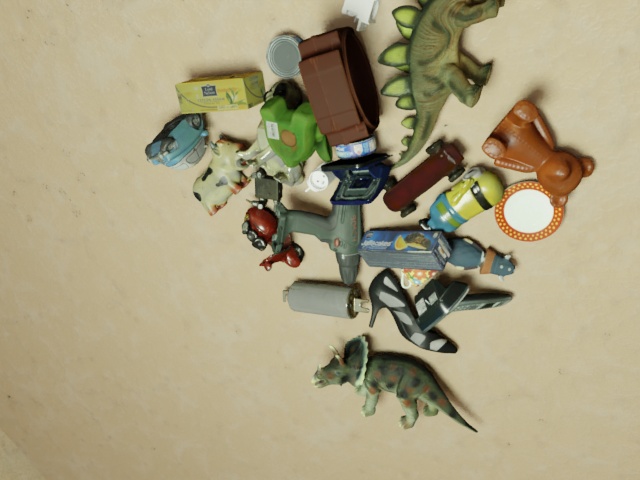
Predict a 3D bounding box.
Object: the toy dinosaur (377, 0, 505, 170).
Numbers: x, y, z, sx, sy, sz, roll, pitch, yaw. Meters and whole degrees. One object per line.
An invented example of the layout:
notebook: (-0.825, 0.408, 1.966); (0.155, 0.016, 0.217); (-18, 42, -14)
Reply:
toy dinosaur: (0.213, -0.320, 0.993); (0.199, 0.105, 0.470); (20, 126, 21)

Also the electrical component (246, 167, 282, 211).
electrical component: (-0.131, -0.118, 1.261); (0.078, 0.045, 0.102); (17, 119, 16)

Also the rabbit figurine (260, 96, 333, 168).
rabbit figurine: (-0.017, -0.229, 1.085); (0.121, 0.170, 0.158); (9, 129, 32)

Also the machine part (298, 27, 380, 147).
machine part: (0.044, -0.290, 1.013); (0.087, 0.201, 0.200); (-11, 109, 23)

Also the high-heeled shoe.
high-heeled shoe: (0.224, 0.168, 1.256); (0.249, 0.086, 0.145); (20, 91, -7)

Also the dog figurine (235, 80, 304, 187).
dog figurine: (-0.068, -0.227, 1.166); (0.121, 0.172, 0.190); (40, 101, 43)

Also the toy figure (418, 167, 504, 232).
toy figure: (0.288, -0.072, 1.091); (0.089, 0.082, 0.180); (38, 119, -12)

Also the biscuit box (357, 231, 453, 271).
biscuit box: (0.176, 0.020, 1.145); (0.203, 0.059, 0.062); (1, 140, 45)

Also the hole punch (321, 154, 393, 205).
hole punch: (0.079, -0.128, 1.115); (0.142, 0.116, 0.092); (-1, 111, 41)

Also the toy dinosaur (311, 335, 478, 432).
toy dinosaur: (0.191, 0.345, 1.316); (0.405, 0.131, 0.192); (7, 117, 12)

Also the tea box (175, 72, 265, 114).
tea box: (-0.214, -0.320, 1.168); (0.170, 0.098, 0.068); (0, 115, 20)

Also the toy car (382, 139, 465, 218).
toy car: (0.211, -0.126, 1.111); (0.202, 0.053, 0.089); (-40, 86, 36)

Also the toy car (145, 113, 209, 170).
toy car: (-0.311, -0.213, 1.216); (0.109, 0.162, 0.102); (-10, 131, 38)

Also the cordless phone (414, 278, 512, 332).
cordless phone: (0.314, 0.143, 1.183); (0.184, 0.089, 0.146); (0, 152, -15)

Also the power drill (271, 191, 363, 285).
power drill: (-0.002, -0.004, 1.204); (0.207, 0.086, 0.231); (4, 110, -8)

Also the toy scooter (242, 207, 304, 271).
toy scooter: (-0.123, 0.007, 1.266); (0.184, 0.135, 0.075); (47, 124, -3)

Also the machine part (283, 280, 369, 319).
machine part: (0.010, 0.143, 1.296); (0.243, 0.079, 0.079); (4, 116, 33)

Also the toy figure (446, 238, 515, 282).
toy figure: (0.334, 0.038, 1.138); (0.155, 0.058, 0.064); (18, 125, 8)

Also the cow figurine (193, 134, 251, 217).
cow figurine: (-0.232, -0.159, 1.264); (0.127, 0.085, 0.195); (45, 124, -9)

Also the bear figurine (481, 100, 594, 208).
bear figurine: (0.401, -0.149, 0.979); (0.196, 0.132, 0.120); (42, 106, 6)
